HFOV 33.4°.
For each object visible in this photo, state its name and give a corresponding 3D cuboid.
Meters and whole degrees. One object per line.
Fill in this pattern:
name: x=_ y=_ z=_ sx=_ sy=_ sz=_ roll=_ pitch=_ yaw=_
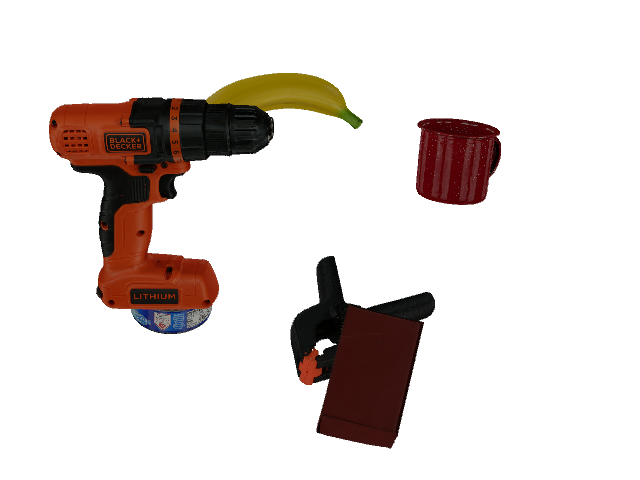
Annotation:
mug: x=0.162 y=-0.091 z=1.219 sx=0.117 sy=0.081 sz=0.093 roll=-11 pitch=23 yaw=-39
banana: x=-0.050 y=-0.143 z=1.101 sx=0.197 sy=0.037 sz=0.070 roll=-8 pitch=48 yaw=-29
tuna can: x=-0.154 y=0.059 z=1.106 sx=0.086 sy=0.034 sz=0.086 roll=3 pitch=34 yaw=-3
clamp: x=0.017 y=0.069 z=0.973 sx=0.120 sy=0.039 sz=0.171 roll=20 pitch=32 yaw=28
foam brick: x=0.032 y=0.090 z=0.696 sx=0.051 sy=0.078 sz=0.053 roll=14 pitch=-21 yaw=3
power drill: x=-0.129 y=-0.032 z=0.911 sx=0.184 sy=0.188 sz=0.057 roll=1 pitch=28 yaw=3
